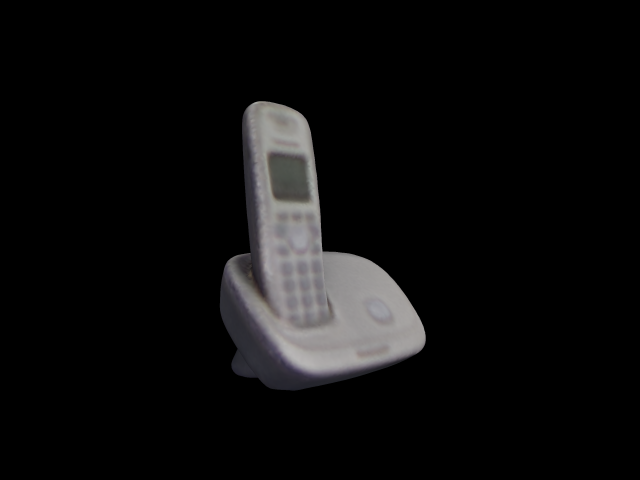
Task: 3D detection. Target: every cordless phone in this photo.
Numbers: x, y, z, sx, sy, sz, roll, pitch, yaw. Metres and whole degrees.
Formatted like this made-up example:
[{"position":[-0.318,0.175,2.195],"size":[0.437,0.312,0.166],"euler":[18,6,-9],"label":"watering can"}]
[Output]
[{"position":[0.004,0.001,0.400],"size":[0.093,0.185,0.148],"euler":[0,0,44],"label":"cordless phone"}]
